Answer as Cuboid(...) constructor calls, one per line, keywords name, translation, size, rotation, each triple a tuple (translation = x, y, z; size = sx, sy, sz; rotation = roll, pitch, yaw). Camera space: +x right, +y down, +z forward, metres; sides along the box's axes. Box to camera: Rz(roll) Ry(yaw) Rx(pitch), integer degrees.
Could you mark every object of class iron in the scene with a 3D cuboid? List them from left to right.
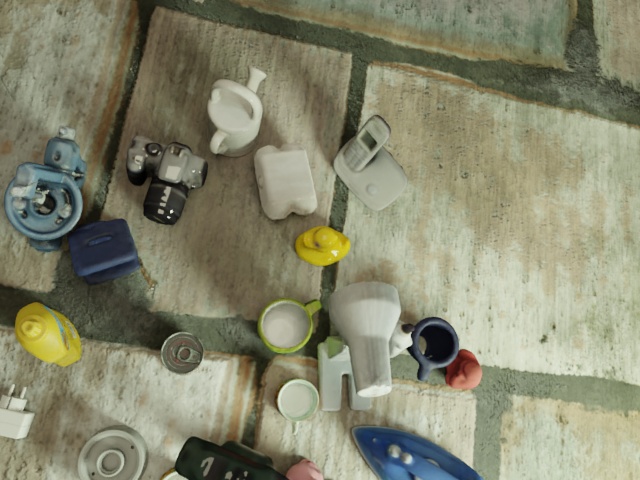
Cuboid(name="iron", translation=(0.176, 0.397, 0.977), size=(0.258, 0.141, 0.119), rotation=(32, 71, -2))

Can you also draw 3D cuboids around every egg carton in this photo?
Cuboid(name="egg carton", translation=(-0.068, -0.114, 1.099), size=(0.107, 0.069, 0.150), rotation=(-10, 78, -14))

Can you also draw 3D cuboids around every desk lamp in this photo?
Cuboid(name="desk lamp", translation=(0.067, 0.187, 0.972), size=(0.118, 0.213, 0.203), rotation=(1, 75, -11))

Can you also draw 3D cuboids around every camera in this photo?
Cuboid(name="camera", translation=(-0.287, -0.106, 1.035), size=(0.143, 0.100, 0.137), rotation=(16, 73, -7))

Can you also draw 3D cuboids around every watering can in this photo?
Cuboid(name="watering can", translation=(-0.155, -0.242, 1.050), size=(0.101, 0.194, 0.173), rotation=(6, 74, -10))

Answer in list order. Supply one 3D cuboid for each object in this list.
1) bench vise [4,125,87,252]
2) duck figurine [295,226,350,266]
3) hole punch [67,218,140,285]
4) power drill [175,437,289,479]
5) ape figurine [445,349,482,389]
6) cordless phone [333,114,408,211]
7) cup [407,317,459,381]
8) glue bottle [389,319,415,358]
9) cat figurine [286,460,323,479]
Cuboid(name="bench vise", translation=(-0.458, -0.101, 0.935), size=(0.121, 0.219, 0.207), rotation=(-7, 77, -13))
Cuboid(name="duck figurine", translation=(0.010, 0.004, 1.076), size=(0.105, 0.086, 0.077), rotation=(1, 75, -11))
Cuboid(name="hole punch", translation=(-0.377, 0.014, 0.989), size=(0.109, 0.091, 0.101), rotation=(-19, 80, -16))
Cuboid(name="power drill", translation=(-0.110, 0.371, 0.889), size=(0.230, 0.208, 0.076), rotation=(25, 72, -4))
Cuboid(name="ape figurine", translation=(0.271, 0.244, 1.064), size=(0.078, 0.092, 0.076), rotation=(-41, 86, -18))
Cuboid(name="cordless phone", translation=(0.110, -0.148, 1.085), size=(0.147, 0.185, 0.094), rotation=(46, 72, 3))
Cuboid(name="cup", translation=(0.193, 0.205, 1.056), size=(0.092, 0.095, 0.118), rotation=(23, 72, -5))
Cuboid(name="glue bottle", translation=(0.133, 0.166, 1.013), size=(0.037, 0.173, 0.078), rotation=(-26, 82, -17))
Cuboid(name="cat figurine", translation=(-0.010, 0.412, 0.946), size=(0.128, 0.117, 0.067), rotation=(37, 71, 0))
